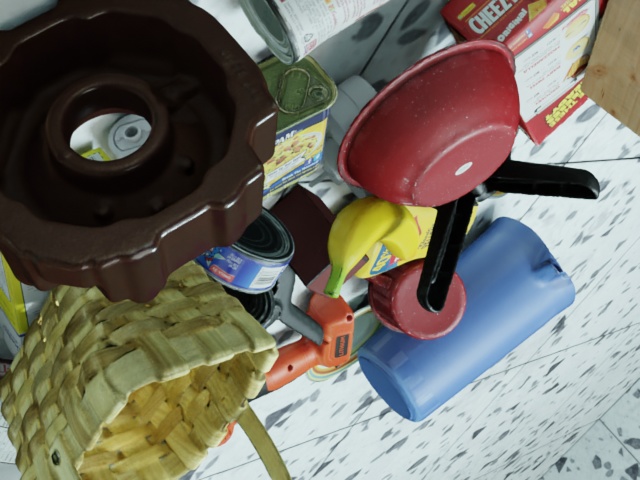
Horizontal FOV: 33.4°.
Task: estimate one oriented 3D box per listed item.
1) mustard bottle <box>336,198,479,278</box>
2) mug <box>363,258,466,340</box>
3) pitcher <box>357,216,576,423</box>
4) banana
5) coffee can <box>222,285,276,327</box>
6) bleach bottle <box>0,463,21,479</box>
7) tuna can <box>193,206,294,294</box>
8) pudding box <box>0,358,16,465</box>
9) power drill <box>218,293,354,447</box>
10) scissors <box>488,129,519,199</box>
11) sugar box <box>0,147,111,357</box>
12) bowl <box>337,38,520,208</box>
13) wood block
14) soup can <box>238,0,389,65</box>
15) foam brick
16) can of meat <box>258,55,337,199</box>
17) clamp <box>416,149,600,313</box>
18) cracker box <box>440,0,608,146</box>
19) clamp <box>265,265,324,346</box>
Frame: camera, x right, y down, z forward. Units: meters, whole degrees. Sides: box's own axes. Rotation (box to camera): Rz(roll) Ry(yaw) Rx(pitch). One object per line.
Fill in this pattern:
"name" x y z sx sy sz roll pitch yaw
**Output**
"mustard bottle" 0.067 -0.012 1.017 0.191 0.058 0.096 -18 143 -39
"mug" 0.092 0.053 1.106 0.093 0.117 0.081 -64 -169 0
"pitcher" 0.161 0.095 1.230 0.242 0.145 0.149 -38 142 -15
"banana" 0.045 -0.004 0.881 0.197 0.037 0.070 -17 128 -65
"coffee can" -0.113 0.083 0.867 0.102 0.103 0.140 -10 141 -48
"bleach bottle" -0.311 0.243 0.909 0.250 0.068 0.103 -16 146 -38
"tuna can" -0.063 0.000 0.819 0.085 0.086 0.034 -4 136 -52
"pudding box" -0.222 0.137 0.826 0.113 0.039 0.090 15 132 -26
"power drill" -0.056 0.118 1.067 0.187 0.057 0.184 -28 152 -20
"scissors" 0.117 -0.062 0.997 0.201 0.016 0.096 -28 110 -29
"sugar box" -0.179 0.020 0.740 0.093 0.048 0.176 -27 156 -25
"bowl" 0.095 -0.075 0.807 0.162 0.055 0.162 -27 155 -14
"wood block" 0.286 -0.180 0.831 0.090 0.090 0.206 -36 154 -21
"soup can" 0.005 -0.163 0.664 0.102 0.068 0.068 -35 155 -10
"foam brick" -0.006 0.001 0.913 0.051 0.078 0.053 -42 154 9
"can of meat" -0.042 -0.074 0.761 0.102 0.057 0.084 -29 155 -21
"clamp" 0.134 -0.051 0.879 0.165 0.210 0.036 -33 126 20
"cracker box" 0.205 -0.187 0.904 0.164 0.072 0.213 -42 156 7
"clamp" -0.060 0.069 0.945 0.120 0.039 0.171 -43 138 -23
